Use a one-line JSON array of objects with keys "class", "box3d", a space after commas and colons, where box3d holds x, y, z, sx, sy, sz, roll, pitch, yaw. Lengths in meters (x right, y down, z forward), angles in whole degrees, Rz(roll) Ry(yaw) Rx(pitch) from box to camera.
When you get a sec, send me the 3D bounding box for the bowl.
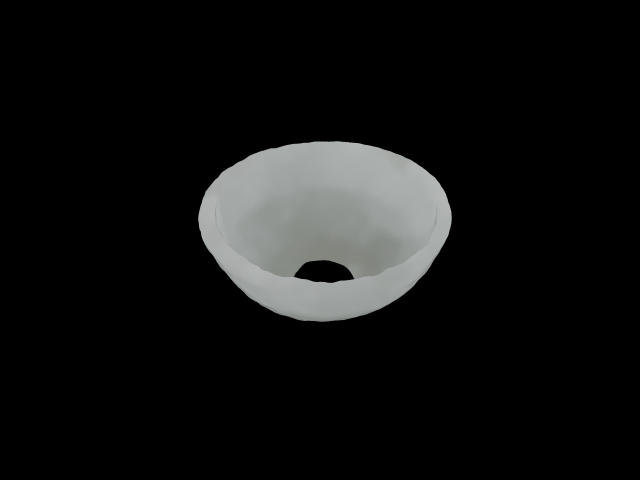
[{"class": "bowl", "box3d": [0.004, 0.001, 0.400, 0.167, 0.075, 0.167, 0, 39, 0]}]
